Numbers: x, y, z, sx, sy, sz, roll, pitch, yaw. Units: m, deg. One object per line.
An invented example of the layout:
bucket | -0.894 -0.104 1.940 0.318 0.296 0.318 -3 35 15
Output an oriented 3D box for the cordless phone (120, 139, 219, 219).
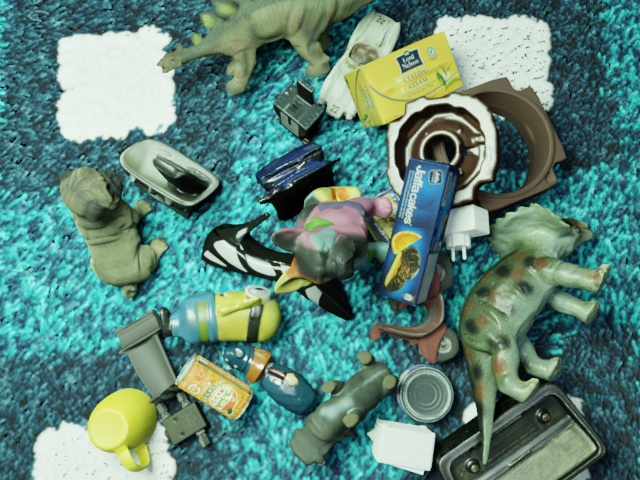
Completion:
cordless phone | -0.239 -0.106 0.803 0.147 0.184 0.088 33 86 3

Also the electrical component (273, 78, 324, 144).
electrical component | -0.033 -0.207 0.859 0.075 0.119 0.048 39 82 2

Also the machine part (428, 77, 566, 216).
machine part | 0.275 -0.147 0.876 0.201 0.087 0.201 -21 82 -7

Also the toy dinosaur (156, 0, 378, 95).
toy dinosaur | -0.033 -0.357 0.833 0.472 0.198 0.105 -19 52 -4

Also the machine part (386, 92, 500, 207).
machine part | 0.183 -0.131 0.801 0.180 0.056 0.179 1 92 26

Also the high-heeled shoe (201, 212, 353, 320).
high-heeled shoe | -0.071 0.064 0.848 0.145 0.086 0.248 -36 100 24

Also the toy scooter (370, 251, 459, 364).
toy scooter | 0.141 0.103 0.838 0.135 0.075 0.183 -4 85 -2

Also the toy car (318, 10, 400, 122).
toy car | 0.067 -0.293 0.907 0.073 0.056 0.201 28 81 2

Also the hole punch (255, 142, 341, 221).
hole punch | -0.043 -0.105 0.848 0.142 0.115 0.092 -27 75 -6

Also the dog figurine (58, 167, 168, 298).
dog figurine | -0.310 -0.005 0.781 0.121 0.190 0.172 -23 84 -5

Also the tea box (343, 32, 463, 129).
tea box | 0.136 -0.256 0.867 0.170 0.068 0.098 -30 106 -18

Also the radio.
radio | 0.289 0.317 0.806 0.230 0.073 0.131 -32 83 -7

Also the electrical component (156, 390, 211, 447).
electrical component | -0.207 0.281 0.821 0.063 0.021 0.094 -32 79 -6

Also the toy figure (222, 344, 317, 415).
toy figure | -0.079 0.206 0.820 0.154 0.058 0.064 37 105 1

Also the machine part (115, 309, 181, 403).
machine part | -0.258 0.180 0.825 0.084 0.039 0.139 -26 71 -11

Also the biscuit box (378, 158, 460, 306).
biscuit box | 0.140 -0.012 0.762 0.063 0.059 0.202 17 100 26

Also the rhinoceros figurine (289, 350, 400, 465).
rhinoceros figurine | 0.034 0.249 0.797 0.190 0.112 0.073 -39 68 -19

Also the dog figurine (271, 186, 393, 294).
dog figurine | -0.002 -0.002 0.753 0.192 0.219 0.108 19 117 38

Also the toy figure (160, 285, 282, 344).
toy figure | -0.150 0.119 0.821 0.180 0.082 0.089 -9 112 -11

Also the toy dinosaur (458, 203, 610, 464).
toy dinosaur | 0.285 0.105 0.800 0.192 0.131 0.405 33 81 39
